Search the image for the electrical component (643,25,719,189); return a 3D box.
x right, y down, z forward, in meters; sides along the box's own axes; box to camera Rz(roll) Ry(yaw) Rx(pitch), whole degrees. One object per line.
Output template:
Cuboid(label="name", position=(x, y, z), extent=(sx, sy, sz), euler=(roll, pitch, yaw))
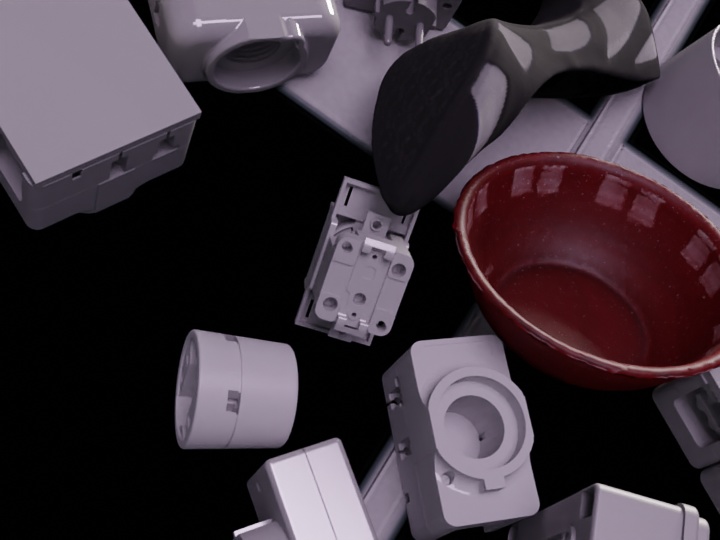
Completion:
Cuboid(label="electrical component", position=(0.236, -0.104, 0.677), extent=(0.099, 0.064, 0.099), euler=(15, 56, -24))

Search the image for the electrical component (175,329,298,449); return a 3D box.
Cuboid(label="electrical component", position=(-0.058, 0.058, 0.506), extent=(0.047, 0.055, 0.055), euler=(7, 66, -19))

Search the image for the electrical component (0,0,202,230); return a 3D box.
Cuboid(label="electrical component", position=(-0.160, -0.106, 0.539), extent=(0.089, 0.061, 0.150), euler=(-29, 79, -26))

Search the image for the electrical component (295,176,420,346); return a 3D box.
Cuboid(label="electrical component", position=(0.000, 0.000, 0.536), extent=(0.042, 0.063, 0.081), euler=(16, 104, -11))

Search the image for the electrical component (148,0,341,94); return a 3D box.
Cuboid(label="electrical component", position=(-0.062, -0.136, 0.588), extent=(0.095, 0.053, 0.059), euler=(-8, 70, -21))

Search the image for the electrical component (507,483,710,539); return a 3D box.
Cuboid(label="electrical component", position=(0.102, 0.162, 0.481), extent=(0.056, 0.108, 0.108), euler=(17, 64, -7))

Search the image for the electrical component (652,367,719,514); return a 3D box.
Cuboid(label="electrical component", position=(0.236, 0.108, 0.573), extent=(0.089, 0.061, 0.150), euler=(-22, 76, -24))

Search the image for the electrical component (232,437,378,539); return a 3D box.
Cuboid(label="electrical component", position=(-0.034, 0.130, 0.486), extent=(0.076, 0.047, 0.083), euler=(-15, 73, -23))

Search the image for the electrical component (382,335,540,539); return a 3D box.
Cuboid(label="electrical component", position=(0.049, 0.082, 0.528), extent=(0.050, 0.055, 0.089), euler=(-4, 69, -19))

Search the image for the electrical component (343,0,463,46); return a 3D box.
Cuboid(label="electrical component", position=(0.027, -0.161, 0.630), extent=(0.066, 0.047, 0.076), euler=(11, 65, -13))
